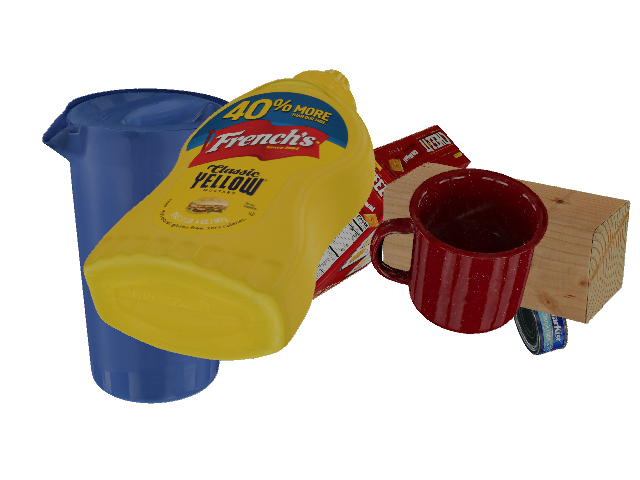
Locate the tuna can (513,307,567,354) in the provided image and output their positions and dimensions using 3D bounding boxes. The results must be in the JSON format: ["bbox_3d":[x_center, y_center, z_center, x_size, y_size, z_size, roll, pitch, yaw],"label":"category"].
[{"bbox_3d":[0.247,0.086,1.211,0.033,0.086,0.086,-15,2,-7],"label":"tuna can"}]

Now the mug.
[{"bbox_3d":[0.092,0.010,0.739,0.117,0.081,0.093,1,42,-2],"label":"mug"}]

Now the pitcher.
[{"bbox_3d":[-0.125,0.003,0.870,0.149,0.243,0.144,9,23,17],"label":"pitcher"}]

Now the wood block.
[{"bbox_3d":[0.168,-0.004,0.993,0.206,0.090,0.090,14,27,32],"label":"wood block"}]

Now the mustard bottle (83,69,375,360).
[{"bbox_3d":[-0.026,-0.027,0.515,0.096,0.058,0.191,6,40,22],"label":"mustard bottle"}]

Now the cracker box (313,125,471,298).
[{"bbox_3d":[0.056,-0.032,1.257,0.214,0.072,0.163,-48,-12,35],"label":"cracker box"}]
